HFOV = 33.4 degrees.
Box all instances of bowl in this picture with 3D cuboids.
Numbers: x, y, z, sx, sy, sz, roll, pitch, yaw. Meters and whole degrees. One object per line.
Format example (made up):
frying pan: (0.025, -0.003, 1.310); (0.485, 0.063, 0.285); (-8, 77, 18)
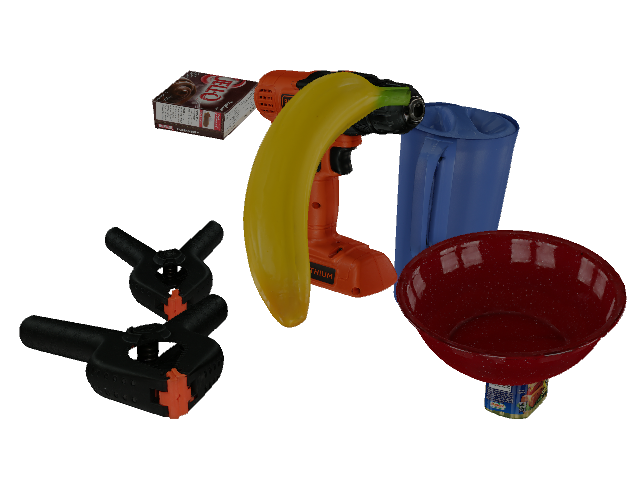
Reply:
bowl: (0.135, 0.055, 0.772); (0.162, 0.055, 0.162); (-3, 32, 2)

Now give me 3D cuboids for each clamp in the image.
clamp: (-0.117, 0.078, 0.776); (0.164, 0.036, 0.210); (-9, 14, -25)
clamp: (-0.139, 0.024, 1.048); (0.120, 0.039, 0.172); (-14, 33, -15)

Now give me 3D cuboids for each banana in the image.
banana: (-0.007, -0.040, 0.632); (0.070, 0.197, 0.037); (19, -34, 11)

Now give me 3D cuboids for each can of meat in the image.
can of meat: (0.221, 0.143, 1.191); (0.058, 0.084, 0.101); (10, 15, 28)

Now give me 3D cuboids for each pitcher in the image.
pitcher: (0.144, -0.029, 1.240); (0.149, 0.243, 0.145); (-5, 26, -20)

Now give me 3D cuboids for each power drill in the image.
power drill: (0.021, -0.051, 0.901); (0.057, 0.188, 0.185); (-18, 21, -36)

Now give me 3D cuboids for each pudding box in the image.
pudding box: (-0.133, -0.159, 1.247); (0.090, 0.039, 0.113); (10, 31, 13)
